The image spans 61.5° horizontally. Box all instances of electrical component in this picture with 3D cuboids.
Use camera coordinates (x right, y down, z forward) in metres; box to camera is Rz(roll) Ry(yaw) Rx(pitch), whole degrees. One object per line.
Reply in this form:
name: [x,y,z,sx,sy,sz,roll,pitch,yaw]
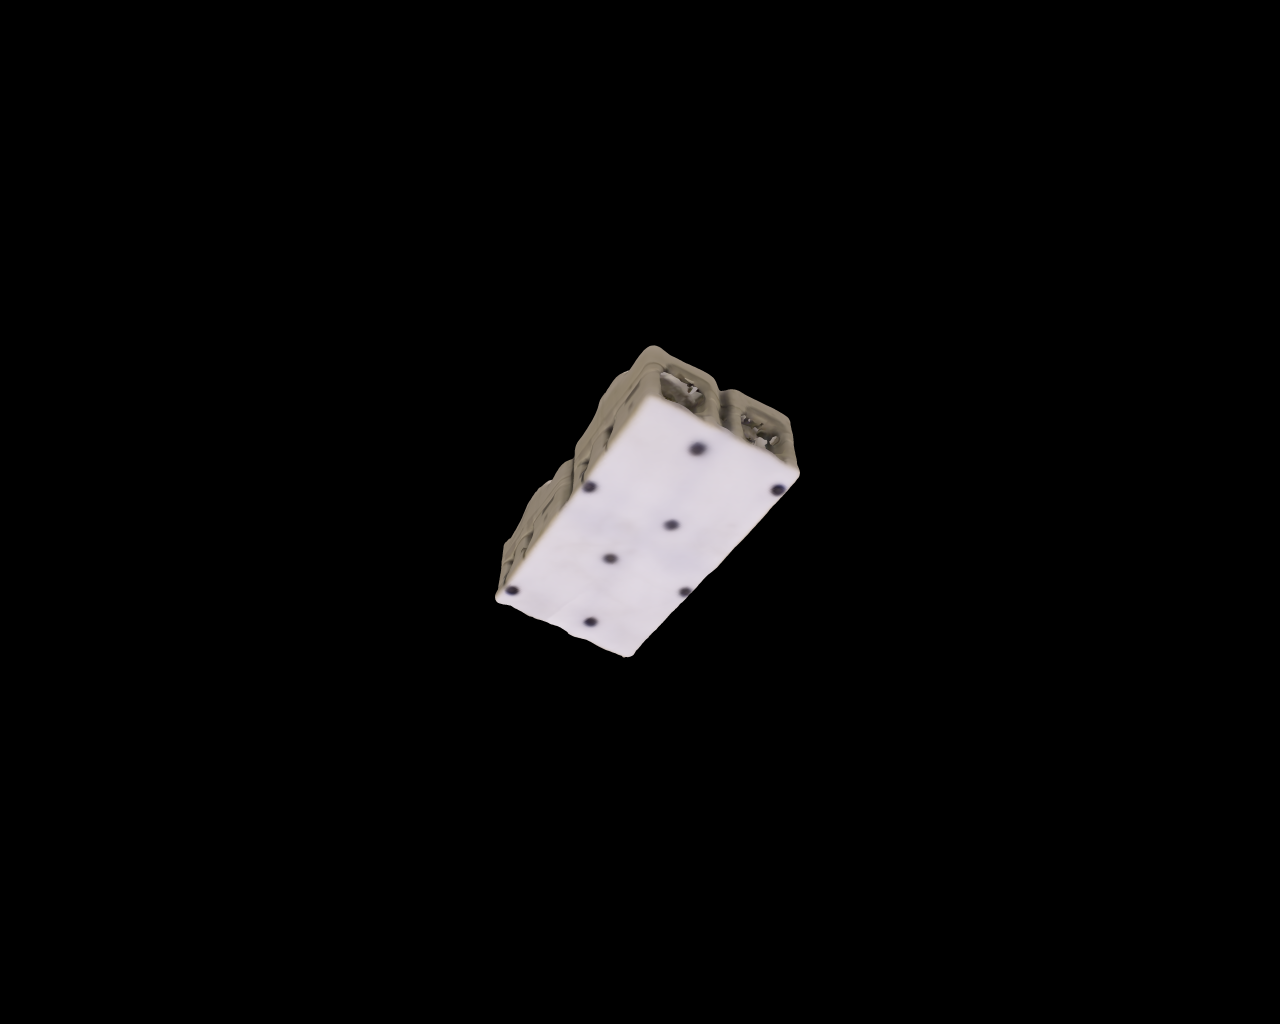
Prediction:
electrical component: [0.001,-0.003,0.650,0.105,0.060,0.186,25,-54,-20]
